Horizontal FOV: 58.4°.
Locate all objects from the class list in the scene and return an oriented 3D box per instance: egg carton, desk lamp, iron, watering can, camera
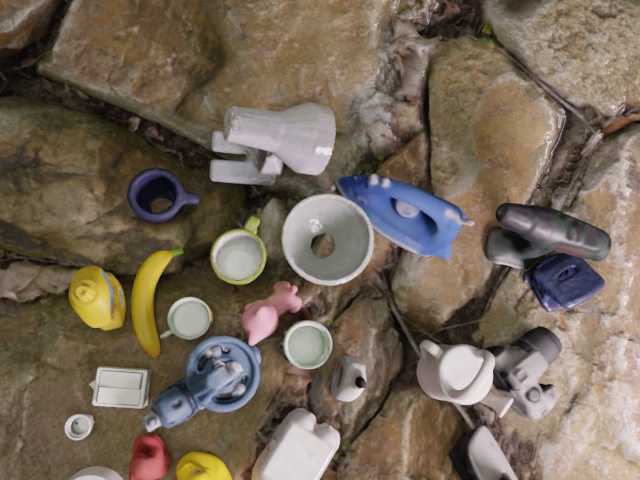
[{"bbox_3d":[-0.041,0.367,0.967,0.107,0.069,0.150,33,76,-2],"label":"egg carton"},{"bbox_3d":[-0.088,-0.164,0.984,0.203,0.213,0.118,2,79,-9],"label":"desk lamp"},{"bbox_3d":[0.153,-0.067,1.043,0.258,0.141,0.119,26,76,-4],"label":"iron"},{"bbox_3d":[0.249,0.231,0.976,0.173,0.194,0.101,18,77,-5],"label":"watering can"},{"bbox_3d":[0.389,0.234,1.047,0.137,0.100,0.143,-36,87,-14],"label":"camera"}]

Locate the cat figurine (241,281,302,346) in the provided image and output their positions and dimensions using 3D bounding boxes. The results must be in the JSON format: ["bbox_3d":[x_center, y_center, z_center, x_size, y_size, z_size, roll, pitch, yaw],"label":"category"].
[{"bbox_3d":[-0.086,0.121,0.980,0.128,0.117,0.067,-40,88,-14],"label":"cat figurine"}]

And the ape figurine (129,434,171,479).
[{"bbox_3d":[-0.279,0.357,0.917,0.076,0.092,0.078,37,76,-1],"label":"ape figurine"}]

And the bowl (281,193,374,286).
[{"bbox_3d":[0.010,0.004,1.041,0.167,0.074,0.167,2,79,-9],"label":"bowl"}]

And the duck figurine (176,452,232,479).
[{"bbox_3d":[-0.188,0.394,0.928,0.104,0.086,0.077,40,76,0],"label":"duck figurine"}]

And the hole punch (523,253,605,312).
[{"bbox_3d":[0.465,0.076,1.094,0.109,0.091,0.101,-29,85,-13],"label":"hole punch"}]

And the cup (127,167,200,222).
[{"bbox_3d":[-0.267,-0.069,0.998,0.118,0.095,0.092,5,79,-8],"label":"cup"}]

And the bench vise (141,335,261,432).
[{"bbox_3d":[-0.175,0.238,0.891,0.121,0.219,0.207,39,76,0],"label":"bench vise"}]

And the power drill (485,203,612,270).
[{"bbox_3d":[0.386,-0.004,1.036,0.230,0.208,0.076,12,78,-7],"label":"power drill"}]

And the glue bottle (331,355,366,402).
[{"bbox_3d":[0.054,0.233,0.954,0.037,0.173,0.078,11,78,-7],"label":"glue bottle"}]

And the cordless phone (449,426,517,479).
[{"bbox_3d":[0.307,0.399,0.959,0.094,0.185,0.147,-31,85,-13],"label":"cordless phone"}]
